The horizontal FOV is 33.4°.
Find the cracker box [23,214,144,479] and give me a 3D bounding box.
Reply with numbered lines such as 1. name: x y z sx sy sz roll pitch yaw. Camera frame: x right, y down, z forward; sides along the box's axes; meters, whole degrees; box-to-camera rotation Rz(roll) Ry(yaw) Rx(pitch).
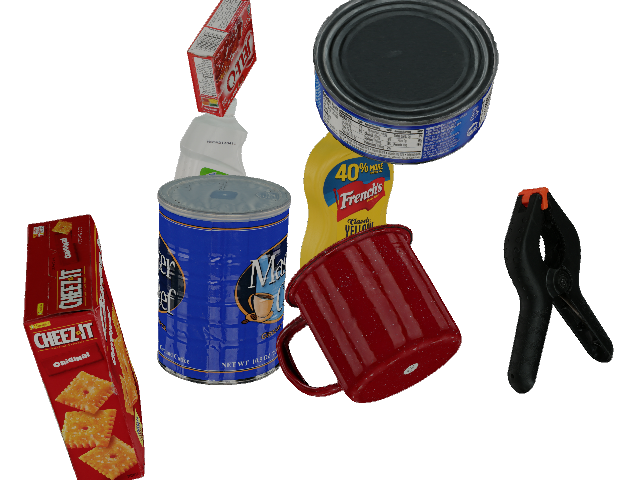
1. cracker box: -0.227 0.107 1.038 0.072 0.214 0.164 -11 35 -7

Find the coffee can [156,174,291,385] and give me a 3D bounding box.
1. coffee can: -0.078 0.029 0.844 0.103 0.140 0.103 3 19 -1

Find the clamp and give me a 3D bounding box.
1. clamp: 0.188 0.044 0.907 0.120 0.171 0.039 -24 8 -40

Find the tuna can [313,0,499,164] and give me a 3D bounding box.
1. tuna can: 0.040 -0.078 0.506 0.086 0.086 0.034 0 -34 1

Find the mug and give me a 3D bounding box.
1. mug: 0.026 0.055 0.676 0.117 0.081 0.093 -32 -23 6

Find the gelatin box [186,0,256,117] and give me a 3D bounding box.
1. gelatin box: -0.089 -0.172 0.993 0.030 0.089 0.073 14 -38 15

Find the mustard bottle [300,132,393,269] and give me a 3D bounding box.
1. mustard bottle: 0.029 -0.050 1.086 0.096 0.192 0.058 -7 19 -27

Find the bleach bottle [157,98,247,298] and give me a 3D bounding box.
1. bleach bottle: -0.124 -0.043 1.234 0.102 0.251 0.068 -1 21 -35
